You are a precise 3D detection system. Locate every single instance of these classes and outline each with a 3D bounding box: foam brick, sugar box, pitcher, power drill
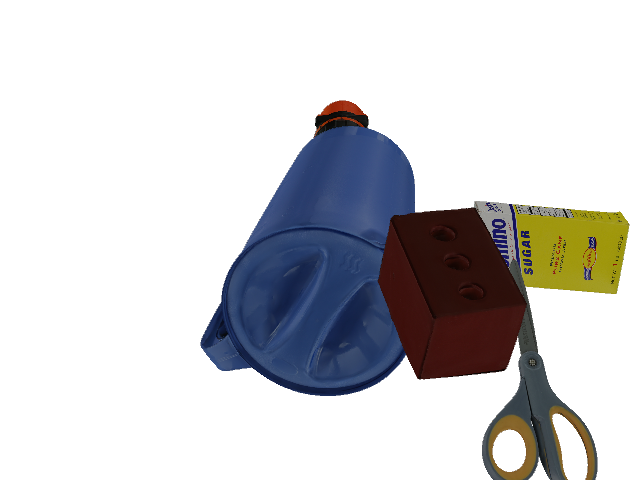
[{"bbox_3d":[0.069,0.028,0.578,0.053,0.051,0.078,-6,45,-16],"label":"foam brick"},{"bbox_3d":[0.265,0.009,1.257,0.176,0.093,0.048,3,21,0],"label":"sugar box"},{"bbox_3d":[0.004,0.005,0.824,0.149,0.145,0.242,12,26,3],"label":"pitcher"},{"bbox_3d":[0.021,-0.026,0.993,0.057,0.188,0.184,2,20,3],"label":"power drill"}]

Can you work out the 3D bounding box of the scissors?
[{"bbox_3d":[0.153,0.111,0.850,0.096,0.202,0.016,-14,-28,-12],"label":"scissors"}]
